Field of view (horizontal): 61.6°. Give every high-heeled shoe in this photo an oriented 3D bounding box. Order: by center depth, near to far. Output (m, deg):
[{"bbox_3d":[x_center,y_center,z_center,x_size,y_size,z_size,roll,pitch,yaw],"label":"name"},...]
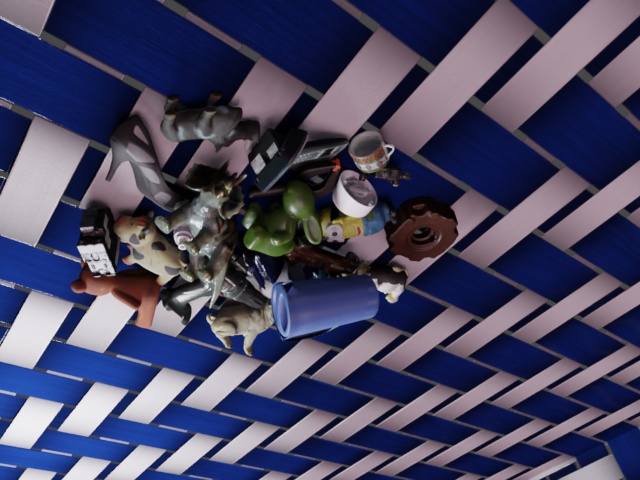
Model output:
[{"bbox_3d":[-0.326,-0.148,1.104,0.248,0.086,0.145,25,96,-50],"label":"high-heeled shoe"}]

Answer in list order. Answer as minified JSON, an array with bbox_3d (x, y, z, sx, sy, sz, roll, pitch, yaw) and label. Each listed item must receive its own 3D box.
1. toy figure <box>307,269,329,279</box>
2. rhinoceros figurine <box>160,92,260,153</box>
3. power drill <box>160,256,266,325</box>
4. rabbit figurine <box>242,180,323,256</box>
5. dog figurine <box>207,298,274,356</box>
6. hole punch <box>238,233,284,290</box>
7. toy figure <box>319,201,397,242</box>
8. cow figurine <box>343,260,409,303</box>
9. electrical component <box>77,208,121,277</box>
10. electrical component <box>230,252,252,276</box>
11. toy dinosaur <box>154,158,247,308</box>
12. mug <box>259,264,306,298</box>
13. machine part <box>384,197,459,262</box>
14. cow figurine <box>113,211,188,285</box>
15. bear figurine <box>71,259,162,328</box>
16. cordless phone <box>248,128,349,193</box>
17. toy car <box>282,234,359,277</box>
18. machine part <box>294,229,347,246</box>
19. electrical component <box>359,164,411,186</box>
[{"bbox_3d":[-0.016,0.124,1.404,0.058,0.064,0.154,33,129,-6],"label":"toy figure"},{"bbox_3d":[-0.210,-0.217,1.029,0.190,0.073,0.112,0,133,-8],"label":"rhinoceros figurine"},{"bbox_3d":[-0.279,0.138,1.353,0.207,0.086,0.231,-26,125,23],"label":"power drill"},{"bbox_3d":[-0.065,-0.044,1.146,0.159,0.121,0.170,30,117,-22],"label":"rabbit figurine"},{"bbox_3d":[-0.184,0.190,1.430,0.172,0.121,0.190,27,111,-34],"label":"dog figurine"},{"bbox_3d":[-0.130,0.036,1.266,0.092,0.116,0.142,-20,135,0],"label":"hole punch"},{"bbox_3d":[0.083,-0.047,1.237,0.180,0.089,0.082,-16,121,-5],"label":"toy figure"},{"bbox_3d":[0.148,0.098,1.395,0.167,0.068,0.098,16,124,-27],"label":"cow figurine"},{"bbox_3d":[-0.482,-0.003,1.171,0.058,0.115,0.134,-7,135,-7],"label":"electrical component"},{"bbox_3d":[-0.200,0.053,1.309,0.094,0.063,0.021,47,70,-32],"label":"electrical component"},{"bbox_3d":[-0.232,-0.018,1.173,0.131,0.192,0.404,32,151,17],"label":"toy dinosaur"},{"bbox_3d":[-0.099,0.119,1.359,0.107,0.109,0.080,-19,146,29],"label":"mug"},{"bbox_3d":[0.247,-0.021,1.302,0.179,0.056,0.179,-4,136,-4],"label":"machine part"},{"bbox_3d":[-0.385,0.013,1.223,0.127,0.085,0.194,-27,130,25],"label":"cow figurine"},{"bbox_3d":[-0.486,0.121,1.290,0.196,0.120,0.131,11,135,-16],"label":"bear figurine"},{"bbox_3d":[-0.040,-0.170,1.101,0.184,0.089,0.146,-14,165,-37],"label":"cordless phone"},{"bbox_3d":[0.005,0.050,1.289,0.202,0.053,0.089,22,129,-29],"label":"toy car"},{"bbox_3d":[-0.003,-0.004,1.296,0.139,0.039,0.084,-13,127,7],"label":"machine part"},{"bbox_3d":[0.136,-0.141,1.163,0.102,0.078,0.045,5,110,-20],"label":"electrical component"}]
